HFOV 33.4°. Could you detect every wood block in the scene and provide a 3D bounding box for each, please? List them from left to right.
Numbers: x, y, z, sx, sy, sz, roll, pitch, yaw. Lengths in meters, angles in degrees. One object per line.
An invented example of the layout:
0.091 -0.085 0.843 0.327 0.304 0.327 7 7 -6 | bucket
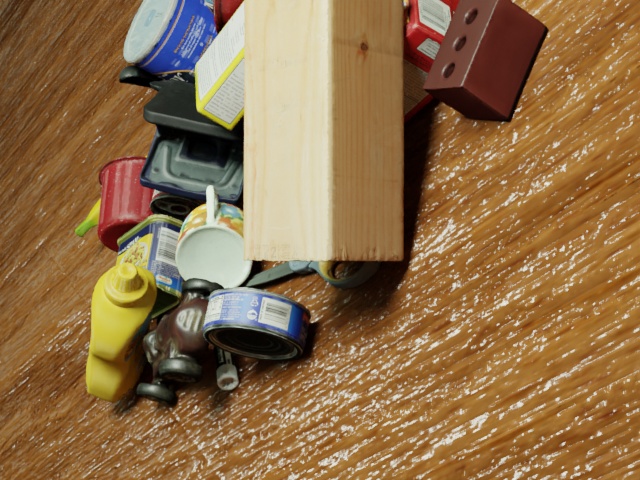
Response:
0.004 -0.087 0.801 0.090 0.090 0.206 -1 88 43 | wood block

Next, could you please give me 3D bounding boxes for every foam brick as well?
0.121 -0.134 0.790 0.053 0.051 0.078 12 78 60 | foam brick

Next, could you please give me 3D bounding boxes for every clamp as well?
-0.166 -0.178 1.217 0.039 0.120 0.171 -8 37 25 | clamp

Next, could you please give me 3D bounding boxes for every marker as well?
-0.091 0.089 0.986 0.020 0.020 0.121 -49 33 25 | marker

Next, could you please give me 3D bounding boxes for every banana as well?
-0.221 -0.064 1.290 0.198 0.037 0.069 -35 24 36 | banana

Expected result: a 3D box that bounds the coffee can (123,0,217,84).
-0.125 -0.206 1.152 0.103 0.140 0.103 -39 38 38 | coffee can

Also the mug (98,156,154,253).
-0.208 -0.029 1.211 0.117 0.093 0.081 104 167 -57 | mug

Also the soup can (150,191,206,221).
-0.137 -0.072 1.139 0.069 0.068 0.102 -24 47 49 | soup can

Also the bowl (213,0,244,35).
-0.056 -0.270 1.057 0.162 0.055 0.162 13 -91 -83 | bowl

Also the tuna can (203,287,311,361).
-0.052 0.070 0.872 0.086 0.086 0.033 -21 52 51 | tuna can

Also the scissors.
-0.006 0.001 0.922 0.202 0.016 0.096 1 71 57 | scissors

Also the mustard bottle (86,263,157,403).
-0.193 0.079 1.040 0.192 0.058 0.096 112 179 -55 | mustard bottle

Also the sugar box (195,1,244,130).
-0.048 -0.194 0.977 0.176 0.048 0.093 -45 32 25 | sugar box

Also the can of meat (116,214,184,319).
-0.181 0.032 1.140 0.102 0.057 0.084 -29 46 46 | can of meat

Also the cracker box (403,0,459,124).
0.033 -0.154 0.930 0.214 0.072 0.164 -41 35 36 | cracker box
